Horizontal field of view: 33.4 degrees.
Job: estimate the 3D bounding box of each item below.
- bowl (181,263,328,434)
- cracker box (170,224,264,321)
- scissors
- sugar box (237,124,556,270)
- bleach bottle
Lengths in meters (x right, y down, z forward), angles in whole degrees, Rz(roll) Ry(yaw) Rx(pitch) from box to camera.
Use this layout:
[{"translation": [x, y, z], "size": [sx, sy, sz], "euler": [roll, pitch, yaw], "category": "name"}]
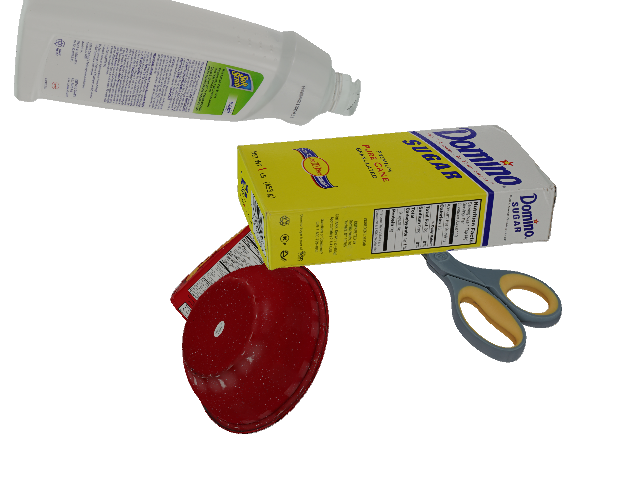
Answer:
[{"translation": [-0.070, 0.084, 0.931], "size": [0.162, 0.162, 0.055], "euler": [0, -21, 45], "category": "bowl"}, {"translation": [-0.062, 0.001, 1.245], "size": [0.214, 0.072, 0.164], "euler": [-42, 2, 28], "category": "cracker box"}, {"translation": [0.116, 0.017, 0.855], "size": [0.096, 0.016, 0.202], "euler": [-13, 47, -21], "category": "scissors"}, {"translation": [0.043, -0.030, 0.651], "size": [0.176, 0.048, 0.093], "euler": [-8, 32, -11], "category": "sugar box"}, {"translation": [-0.096, -0.128, 0.799], "size": [0.250, 0.068, 0.103], "euler": [11, -33, -12], "category": "bleach bottle"}]
